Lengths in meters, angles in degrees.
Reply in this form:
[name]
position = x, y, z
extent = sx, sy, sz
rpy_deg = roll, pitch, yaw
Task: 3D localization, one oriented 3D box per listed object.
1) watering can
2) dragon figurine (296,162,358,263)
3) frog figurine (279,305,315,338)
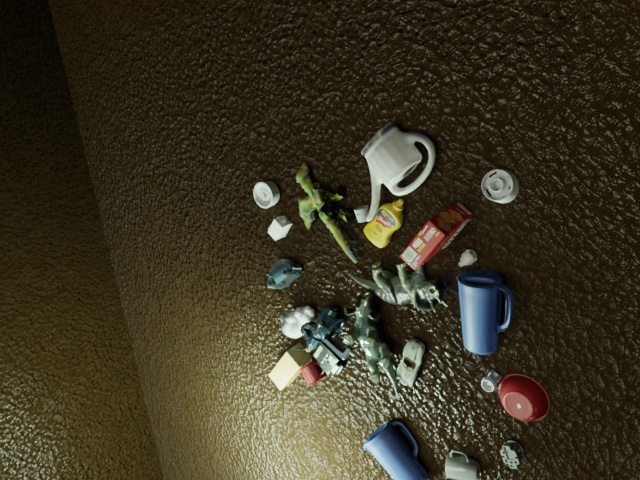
[watering can]
position = 0.214, -0.231, 1.667
extent = 0.342, 0.105, 0.226
rpy_deg = -43, 75, 32
[dragon figurine]
position = 0.006, -0.097, 1.931
extent = 0.241, 0.123, 0.410
rpy_deg = -15, 93, 60
[frog figurine]
position = -0.081, 0.338, 2.124
extent = 0.158, 0.126, 0.135
rpy_deg = -18, 126, 34
